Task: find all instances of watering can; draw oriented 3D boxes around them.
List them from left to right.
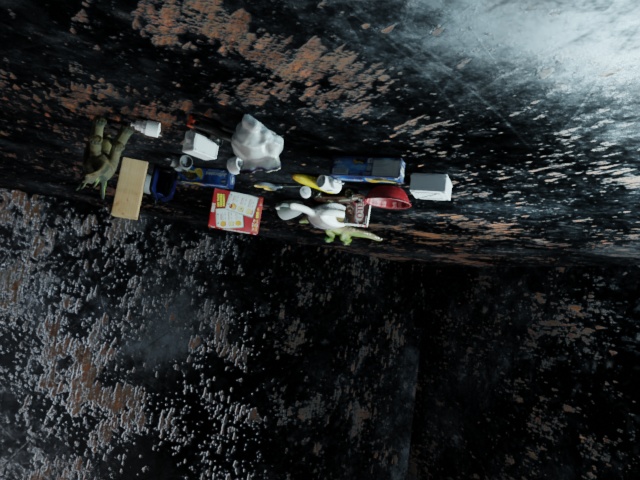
[{"bbox_3d":[0.006,-0.106,2.116,0.347,0.105,0.223,10,173,-22],"label":"watering can"}]

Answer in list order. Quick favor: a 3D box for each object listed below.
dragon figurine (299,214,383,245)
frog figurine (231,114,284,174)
[{"bbox_3d":[0.107,-0.066,2.402,0.410,0.124,0.239,7,165,0],"label":"dragon figurine"},{"bbox_3d":[-0.160,-0.251,1.269,0.138,0.125,0.156,14,139,28],"label":"frog figurine"}]
